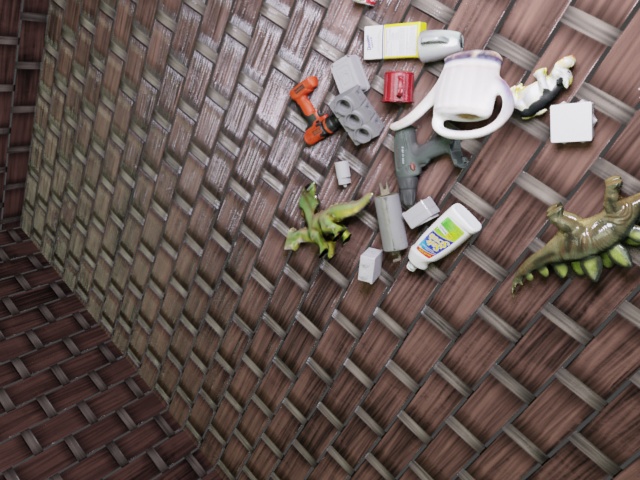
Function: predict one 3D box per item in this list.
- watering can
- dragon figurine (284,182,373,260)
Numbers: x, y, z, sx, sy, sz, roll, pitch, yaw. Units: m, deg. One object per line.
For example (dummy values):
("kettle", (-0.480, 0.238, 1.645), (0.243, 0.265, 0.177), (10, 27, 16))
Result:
("watering can", (0.333, -0.368, 1.315), (0.349, 0.224, 0.103), (13, -1, 44))
("dragon figurine", (0.005, -0.084, 1.678), (0.123, 0.246, 0.402), (-8, -37, -48))
